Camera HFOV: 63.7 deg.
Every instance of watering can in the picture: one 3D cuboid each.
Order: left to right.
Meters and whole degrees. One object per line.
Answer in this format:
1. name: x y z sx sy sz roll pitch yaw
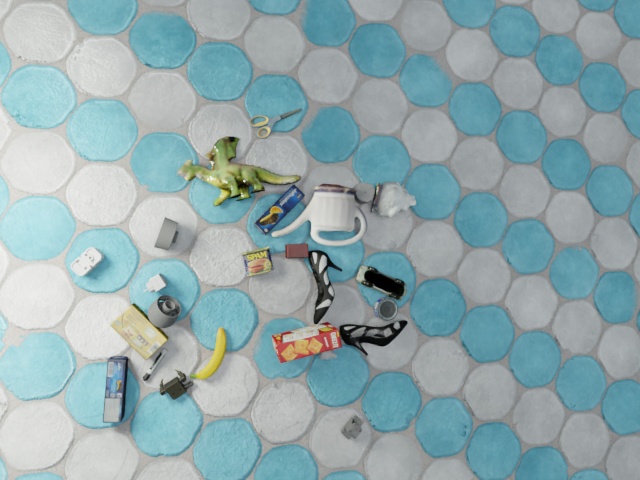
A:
1. watering can: 0.006 -0.093 1.847 0.347 0.103 0.225 4 84 -12

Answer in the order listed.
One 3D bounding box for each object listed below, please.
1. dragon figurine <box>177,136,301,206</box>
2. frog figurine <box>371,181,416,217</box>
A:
1. dragon figurine: -0.291 -0.259 1.809 0.413 0.121 0.244 -18 82 -21
2. frog figurine: 0.280 -0.147 1.905 0.159 0.120 0.140 11 65 0
